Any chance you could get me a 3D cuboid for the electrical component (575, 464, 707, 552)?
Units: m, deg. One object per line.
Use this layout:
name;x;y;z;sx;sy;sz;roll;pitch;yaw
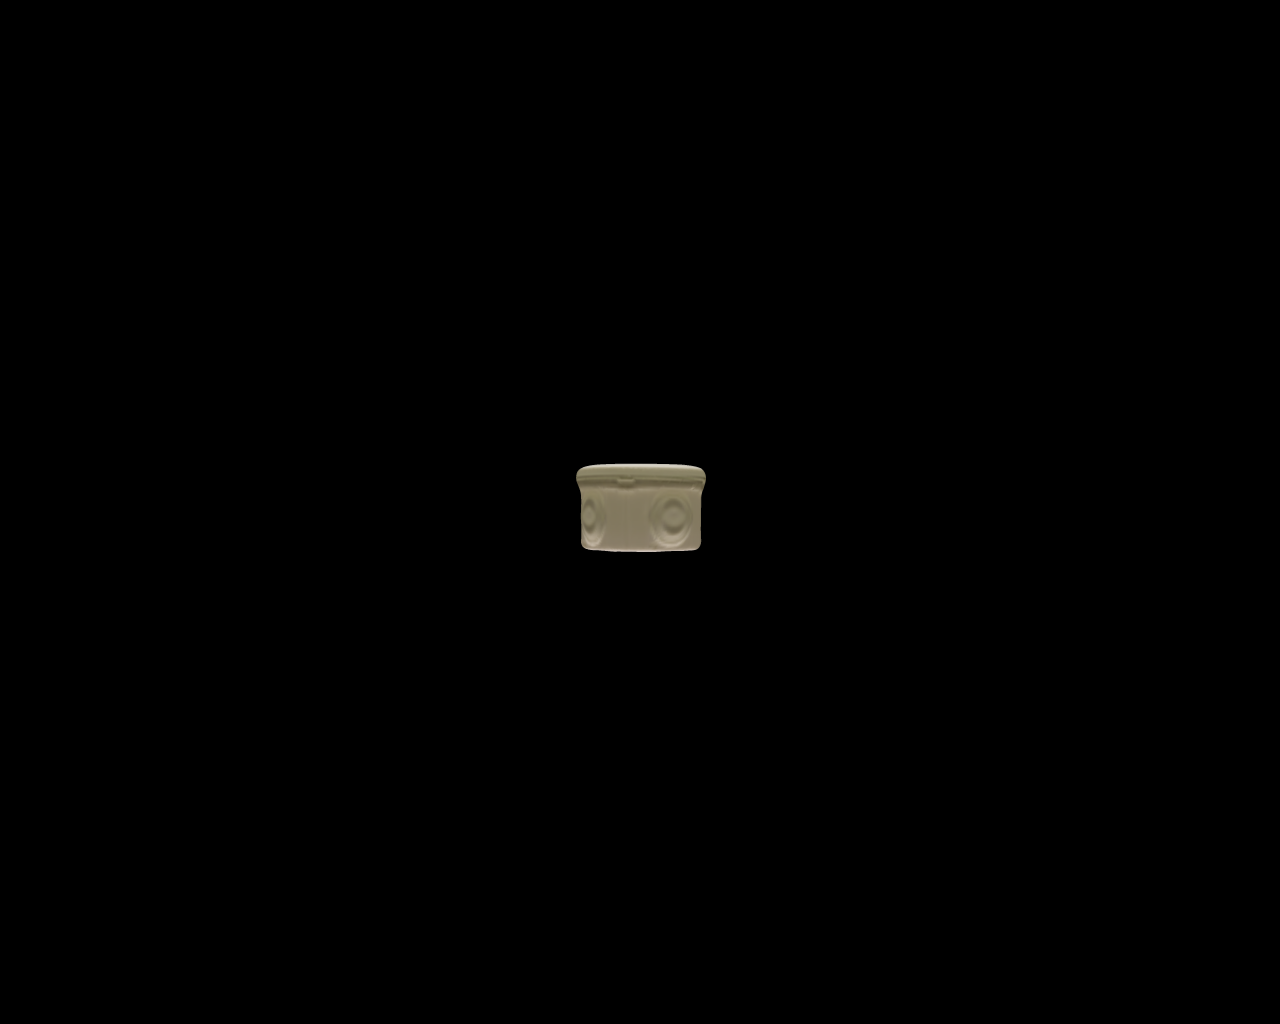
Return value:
electrical component;0.001;-0.003;0.650;0.080;0.051;0.080;0;0;0
